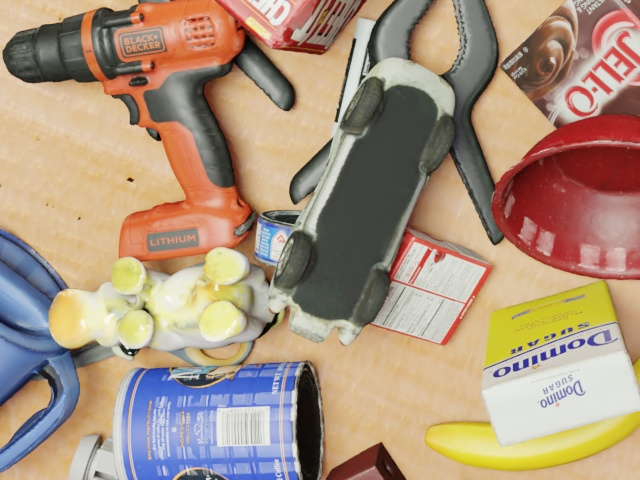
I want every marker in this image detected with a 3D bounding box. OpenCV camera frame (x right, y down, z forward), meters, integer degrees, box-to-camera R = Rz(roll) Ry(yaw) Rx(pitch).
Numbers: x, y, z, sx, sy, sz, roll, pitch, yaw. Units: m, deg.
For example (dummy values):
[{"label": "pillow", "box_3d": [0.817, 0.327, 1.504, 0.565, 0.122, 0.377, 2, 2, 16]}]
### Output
[{"label": "marker", "box_3d": [0.023, -0.105, 0.800, 0.020, 0.020, 0.121, 15, 102, 8]}]

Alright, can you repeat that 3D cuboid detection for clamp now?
[{"label": "clamp", "box_3d": [0.065, -0.105, 0.776, 0.164, 0.036, 0.210, 4, 99, -3]}, {"label": "clamp", "box_3d": [-0.101, -0.159, 0.806, 0.120, 0.039, 0.171, -21, 96, 10]}]

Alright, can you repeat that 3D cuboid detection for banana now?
[{"label": "banana", "box_3d": [0.179, 0.136, 0.806, 0.198, 0.037, 0.069, -27, 76, 13]}]

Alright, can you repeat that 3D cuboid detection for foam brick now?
[{"label": "foam brick", "box_3d": [0.045, 0.208, 0.833, 0.051, 0.053, 0.078, -33, 93, 14]}]

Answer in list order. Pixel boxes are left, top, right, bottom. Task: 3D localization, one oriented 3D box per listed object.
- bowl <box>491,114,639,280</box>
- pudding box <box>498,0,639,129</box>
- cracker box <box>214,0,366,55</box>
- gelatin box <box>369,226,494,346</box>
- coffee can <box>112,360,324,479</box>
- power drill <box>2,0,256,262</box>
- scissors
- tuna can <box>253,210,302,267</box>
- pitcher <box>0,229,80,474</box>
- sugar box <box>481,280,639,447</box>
[{"label": "bowl", "box_3d": [0.202, -0.037, 0.734, 0.162, 0.162, 0.055, 9, 59, 9]}, {"label": "pudding box", "box_3d": [0.190, -0.122, 0.726, 0.090, 0.039, 0.114, 48, 147, 1]}, {"label": "cracker box", "box_3d": [0.031, -0.223, 0.704, 0.072, 0.164, 0.214, 42, 104, 4]}, {"label": "gelatin box", "box_3d": [0.073, 0.033, 0.785, 0.089, 0.030, 0.073, 19, 107, -36]}, {"label": "coffee can", "box_3d": [-0.075, 0.146, 0.818, 0.140, 0.102, 0.103, -4, 99, 11]}, {"label": "power drill", "box_3d": [-0.132, -0.079, 0.787, 0.185, 0.057, 0.187, -6, 110, 16]}, {"label": "scissors", "box_3d": [-0.138, 0.093, 0.866, 0.202, 0.016, 0.096, -37, 91, 14]}, {"label": "tuna can", "box_3d": [-0.005, 0.001, 0.790, 0.086, 0.086, 0.034, 8, 99, 9]}, {"label": "pitcher", "box_3d": [-0.309, 0.116, 0.847, 0.243, 0.149, 0.144, -43, 129, 18]}, {"label": "sugar box", "box_3d": [0.161, 0.078, 0.724, 0.093, 0.176, 0.048, -18, 96, 13]}]
